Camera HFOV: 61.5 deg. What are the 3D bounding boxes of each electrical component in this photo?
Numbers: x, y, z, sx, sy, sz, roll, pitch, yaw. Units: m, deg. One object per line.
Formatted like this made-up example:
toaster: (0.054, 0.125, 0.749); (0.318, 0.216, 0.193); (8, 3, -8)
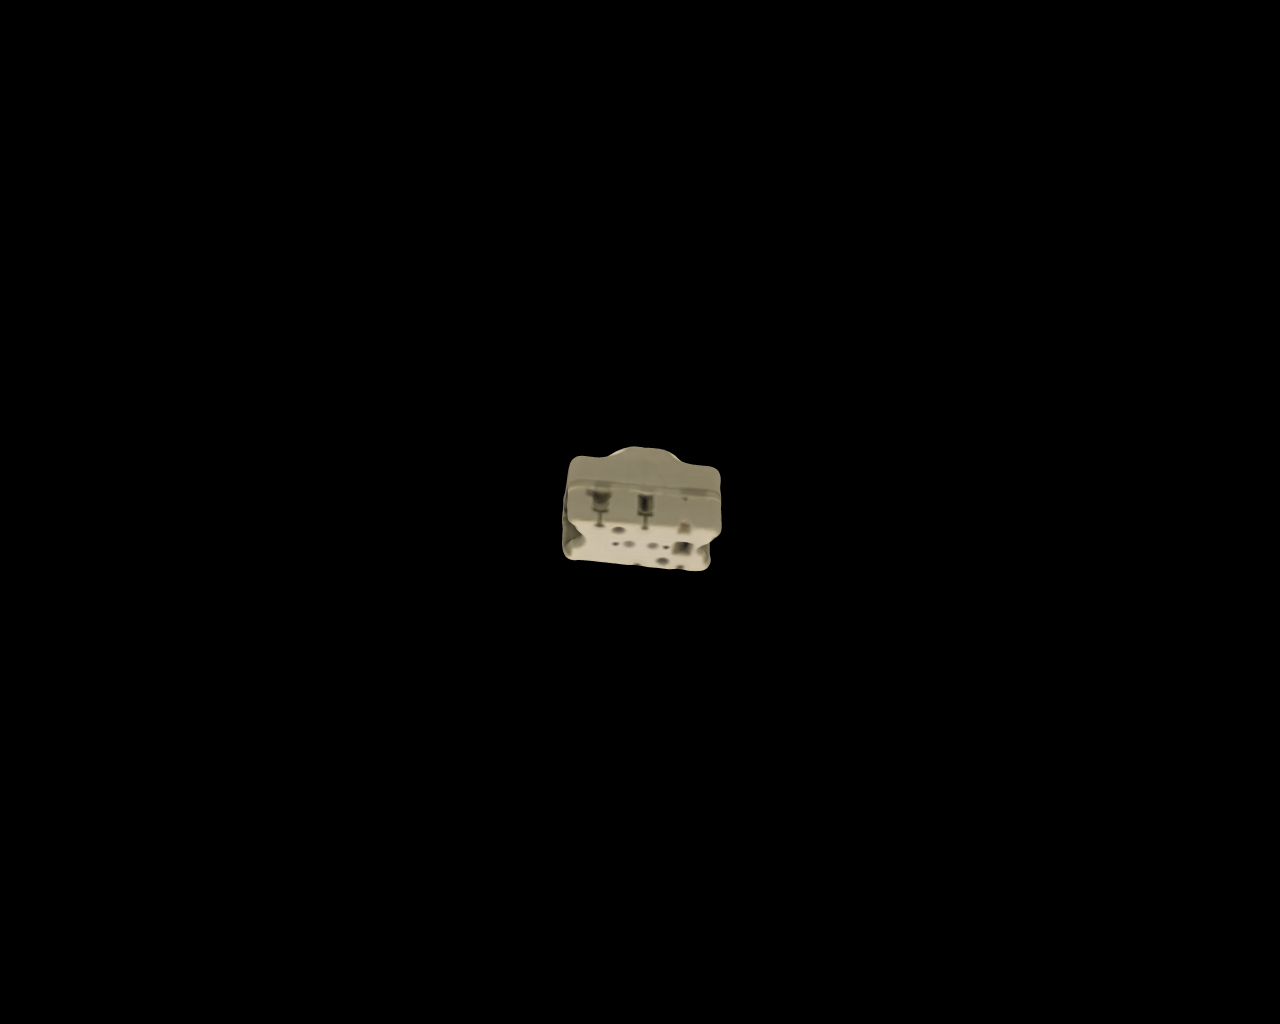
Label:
electrical component: (0.001, -0.003, 0.650); (0.089, 0.056, 0.050); (5, -36, -7)
